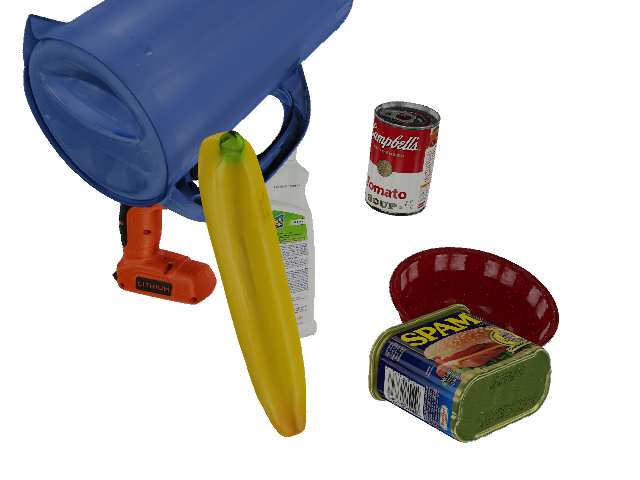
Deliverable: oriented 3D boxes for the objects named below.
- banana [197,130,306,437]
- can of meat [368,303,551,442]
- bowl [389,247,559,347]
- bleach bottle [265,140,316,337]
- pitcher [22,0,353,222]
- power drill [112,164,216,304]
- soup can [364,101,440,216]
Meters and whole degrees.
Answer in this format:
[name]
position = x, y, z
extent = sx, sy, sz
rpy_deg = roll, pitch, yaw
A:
[banana]
position = -0.039, 0.017, 0.592
extent = 0.037, 0.198, 0.069
rpy_deg = -10, 31, 4
[can of meat]
position = 0.099, 0.092, 0.748
extent = 0.101, 0.057, 0.084
rpy_deg = -15, 27, -37
[bowl]
position = 0.140, 0.075, 1.014
extent = 0.162, 0.055, 0.162
rpy_deg = 7, 35, -5
[bleach bottle]
position = -0.047, 0.000, 1.323
extent = 0.102, 0.251, 0.068
rpy_deg = -9, 24, -34
[pitcher]
position = -0.077, -0.135, 0.770
extent = 0.145, 0.149, 0.242
rpy_deg = 19, 49, 34
[power drill]
position = -0.150, -0.030, 1.084
extent = 0.185, 0.188, 0.057
rpy_deg = 11, 30, 22
[soup can]
position = 0.084, -0.085, 1.112
extent = 0.068, 0.102, 0.068
rpy_deg = 5, 29, -3
